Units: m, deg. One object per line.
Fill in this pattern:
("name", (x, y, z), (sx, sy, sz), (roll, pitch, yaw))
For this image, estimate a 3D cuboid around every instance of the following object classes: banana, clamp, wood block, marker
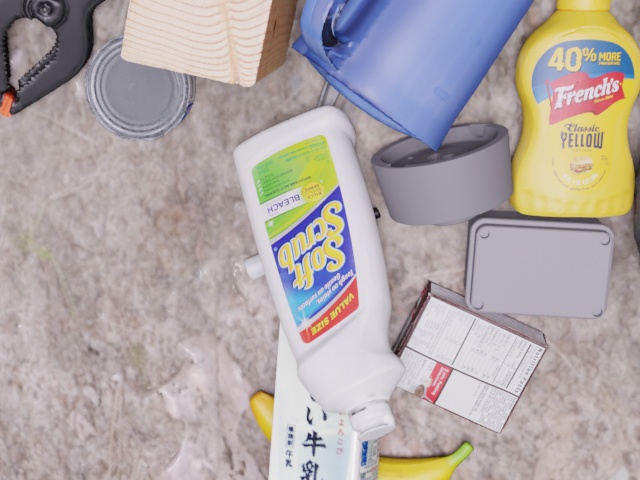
("banana", (0.029, 0.186, 0.926), (0.198, 0.037, 0.069), (13, 86, -1))
("clamp", (-0.204, -0.189, 0.839), (0.164, 0.036, 0.210), (14, 119, -17))
("wood block", (-0.068, -0.169, 0.761), (0.090, 0.206, 0.091), (13, 103, 0))
("marker", (-0.006, 0.001, 0.892), (0.121, 0.020, 0.020), (-24, 100, 9))

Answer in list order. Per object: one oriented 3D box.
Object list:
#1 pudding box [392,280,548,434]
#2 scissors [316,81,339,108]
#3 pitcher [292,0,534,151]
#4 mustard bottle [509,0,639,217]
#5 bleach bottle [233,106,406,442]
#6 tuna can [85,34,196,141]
("pudding box", (0.121, 0.099, 0.897), (0.113, 0.039, 0.090), (25, 104, -4))
("scissors", (0.050, -0.173, 0.850), (0.096, 0.016, 0.202), (8, 104, 2))
("pitcher", (0.093, -0.198, 0.763), (0.145, 0.149, 0.243), (34, 98, -9))
("mustard bottle", (0.200, -0.115, 0.831), (0.096, 0.058, 0.192), (1, 103, 0))
("bleach bottle", (0.012, 0.026, 0.805), (0.102, 0.068, 0.251), (-23, 64, 9))
("tuna can", (-0.144, -0.125, 0.864), (0.086, 0.033, 0.086), (1, 103, 4))
